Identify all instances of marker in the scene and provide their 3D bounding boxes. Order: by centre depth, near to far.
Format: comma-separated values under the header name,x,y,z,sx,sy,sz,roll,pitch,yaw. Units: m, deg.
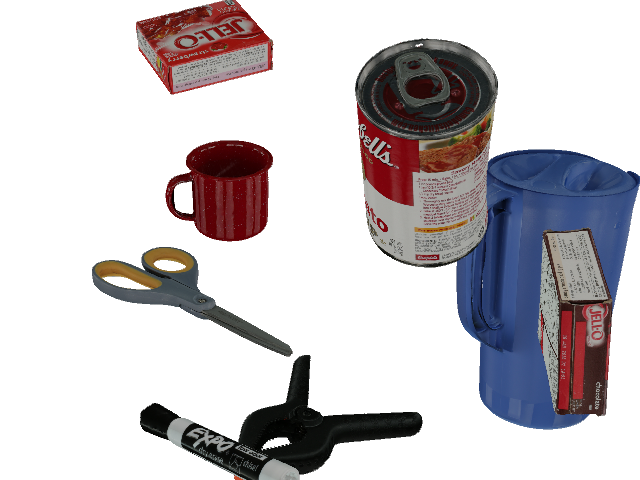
name,x,y,z,sx,sy,sz,roll,pitch,yaw
marker,-0.063,0.122,0.632,0.121,0.020,0.020,16,10,37

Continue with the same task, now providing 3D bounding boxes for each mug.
name,x,y,z,sx,sy,sz,roll,pitch,yaw
mug,-0.109,-0.050,1.153,0.117,0.081,0.093,-10,33,-18

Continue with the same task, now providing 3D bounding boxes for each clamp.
name,x,y,z,sx,sy,sz,roll,pitch,yaw
clamp,-0.005,0.191,1.080,0.165,0.036,0.209,20,28,26

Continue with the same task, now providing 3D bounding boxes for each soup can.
name,x,y,z,sx,sy,sz,roll,pitch,yaw
soup can,0.055,-0.043,0.546,0.068,0.068,0.102,0,-39,6

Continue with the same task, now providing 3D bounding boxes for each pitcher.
name,x,y,z,sx,sy,sz,roll,pitch,yaw
pitcher,0.199,0.047,0.971,0.149,0.243,0.145,6,22,10

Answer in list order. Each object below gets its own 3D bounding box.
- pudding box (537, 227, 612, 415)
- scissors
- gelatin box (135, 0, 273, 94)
name,x,y,z,sx,sy,sz,roll,pitch,yaw
pudding box,0.177,0.054,0.745,0.039,0.090,0.113,-1,26,4
scissors,-0.091,0.044,0.865,0.202,0.016,0.096,15,28,22
gelatin box,-0.091,-0.155,0.842,0.089,0.030,0.073,-18,45,-20
